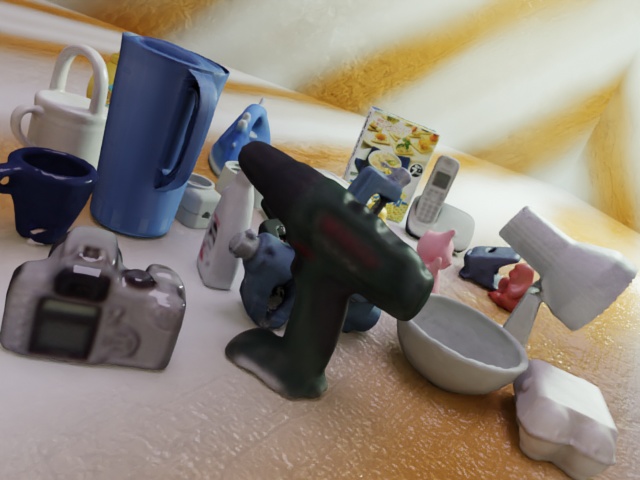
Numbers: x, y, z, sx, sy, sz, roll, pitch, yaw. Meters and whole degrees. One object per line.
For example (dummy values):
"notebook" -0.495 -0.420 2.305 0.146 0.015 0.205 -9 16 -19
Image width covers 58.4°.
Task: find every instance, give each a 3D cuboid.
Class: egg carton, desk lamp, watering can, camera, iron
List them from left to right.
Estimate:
"watering can" -0.337 -0.172 0.792 0.101 0.194 0.173 23 19 3
"camera" -0.200 0.037 0.529 0.143 0.101 0.136 14 21 -23
"iron" -0.156 -0.218 1.190 0.118 0.141 0.258 21 19 -4
"desk lamp" 0.297 0.073 0.806 0.202 0.213 0.118 29 20 18
"egg carton" 0.275 0.201 0.660 0.107 0.069 0.150 24 19 6

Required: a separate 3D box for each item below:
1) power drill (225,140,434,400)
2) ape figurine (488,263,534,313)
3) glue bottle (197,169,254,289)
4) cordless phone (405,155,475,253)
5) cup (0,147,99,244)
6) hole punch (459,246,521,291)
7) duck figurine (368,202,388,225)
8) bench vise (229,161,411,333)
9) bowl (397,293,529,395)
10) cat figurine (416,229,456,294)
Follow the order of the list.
"power drill" -0.015 0.039 0.563 0.229 0.208 0.076 29 20 17
"ape figurine" 0.352 0.082 1.027 0.076 0.092 0.078 30 21 22
"glue bottle" -0.107 -0.030 0.698 0.037 0.173 0.078 10 22 -31
"cordless phone" 0.276 -0.077 1.222 0.147 0.185 0.094 21 19 -3
"cup" -0.310 -0.043 0.628 0.091 0.095 0.118 30 21 21
"hole punch" 0.332 0.042 1.113 0.101 0.091 0.109 28 20 15
"duck figurine" 0.089 -0.028 1.039 0.078 0.086 0.104 10 23 -31
"bench vise" 0.013 0.008 0.656 0.208 0.220 0.121 4 26 -42
"bowl" 0.161 0.136 0.699 0.167 0.075 0.167 20 19 -7
"cat figurine" 0.183 0.034 0.930 0.067 0.118 0.128 24 19 5
